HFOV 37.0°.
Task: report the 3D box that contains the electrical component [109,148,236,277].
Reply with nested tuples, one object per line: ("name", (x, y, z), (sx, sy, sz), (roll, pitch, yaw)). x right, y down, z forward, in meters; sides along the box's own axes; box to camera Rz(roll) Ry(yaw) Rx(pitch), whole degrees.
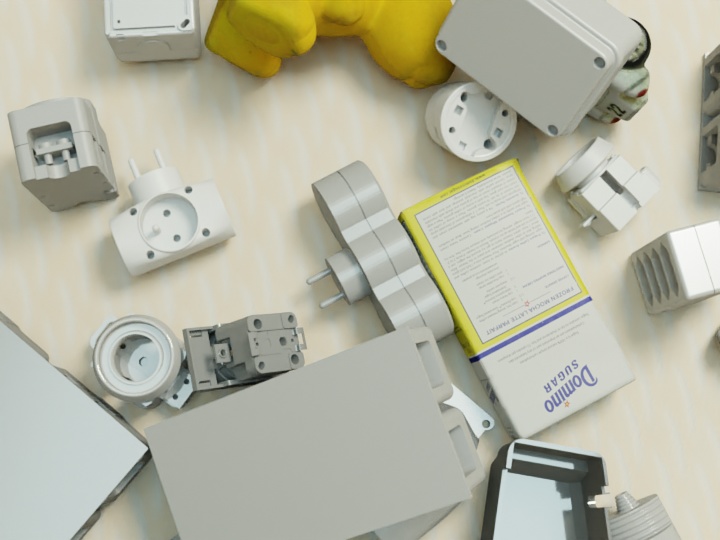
("electrical component", (-0.137, -0.046, 0.747), (0.077, 0.044, 0.079), (-22, 83, -6))

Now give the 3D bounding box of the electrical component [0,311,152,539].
("electrical component", (-0.241, 0.099, 0.710), (0.186, 0.060, 0.105), (40, 81, 4))

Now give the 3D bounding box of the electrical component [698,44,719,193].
("electrical component", (0.347, -0.105, 0.771), (0.186, 0.060, 0.105), (6, 80, -2))

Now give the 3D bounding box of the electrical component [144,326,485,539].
("electrical component", (-0.028, 0.116, 0.678), (0.186, 0.060, 0.105), (-22, 83, 16))

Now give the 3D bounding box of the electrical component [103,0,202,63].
("electrical component", (-0.147, -0.200, 0.764), (0.062, 0.061, 0.096), (-4, 81, -3))

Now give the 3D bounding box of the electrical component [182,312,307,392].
("electrical component", (-0.074, 0.053, 0.717), (0.081, 0.064, 0.042), (-4, 77, -45))

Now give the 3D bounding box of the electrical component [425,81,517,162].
("electrical component", (0.076, -0.106, 0.758), (0.055, 0.047, 0.055), (-3, 103, -13))

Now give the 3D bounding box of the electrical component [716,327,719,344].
("electrical component", (0.284, 0.053, 0.750), (0.066, 0.048, 0.055), (-44, 93, -9))

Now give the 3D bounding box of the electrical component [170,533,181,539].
("electrical component", (-0.113, 0.200, 0.711), (0.040, 0.040, 0.046), (-41, 91, -8))

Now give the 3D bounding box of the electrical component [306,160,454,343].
("electrical component", (0.000, 0.000, 0.742), (0.074, 0.052, 0.138), (-28, 83, -7))

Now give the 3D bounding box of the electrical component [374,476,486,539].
("electrical component", (0.030, 0.135, 0.722), (0.077, 0.043, 0.079), (-43, 72, 2))

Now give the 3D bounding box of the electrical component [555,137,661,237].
("electrical component", (0.173, -0.060, 0.764), (0.055, 0.048, 0.066), (45, 81, -3))

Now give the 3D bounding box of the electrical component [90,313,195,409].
("electrical component", (-0.147, 0.061, 0.723), (0.078, 0.057, 0.058), (36, 81, 3))

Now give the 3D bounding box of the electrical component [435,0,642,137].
("electrical component", (0.116, -0.151, 0.709), (0.113, 0.078, 0.057), (39, 44, 9))

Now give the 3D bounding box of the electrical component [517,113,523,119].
("electrical component", (0.114, -0.145, 0.777), (0.040, 0.040, 0.078), (-13, 81, -5))

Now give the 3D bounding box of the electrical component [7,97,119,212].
("electrical component", (-0.200, -0.080, 0.727), (0.050, 0.089, 0.055), (-14, 81, -5))

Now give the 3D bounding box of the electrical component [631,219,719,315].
("electrical component", (0.239, -0.005, 0.738), (0.076, 0.083, 0.047), (-14, 82, -5))

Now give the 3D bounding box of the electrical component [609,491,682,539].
("electrical component", (0.195, 0.187, 0.724), (0.043, 0.043, 0.081), (-26, 82, -7))
